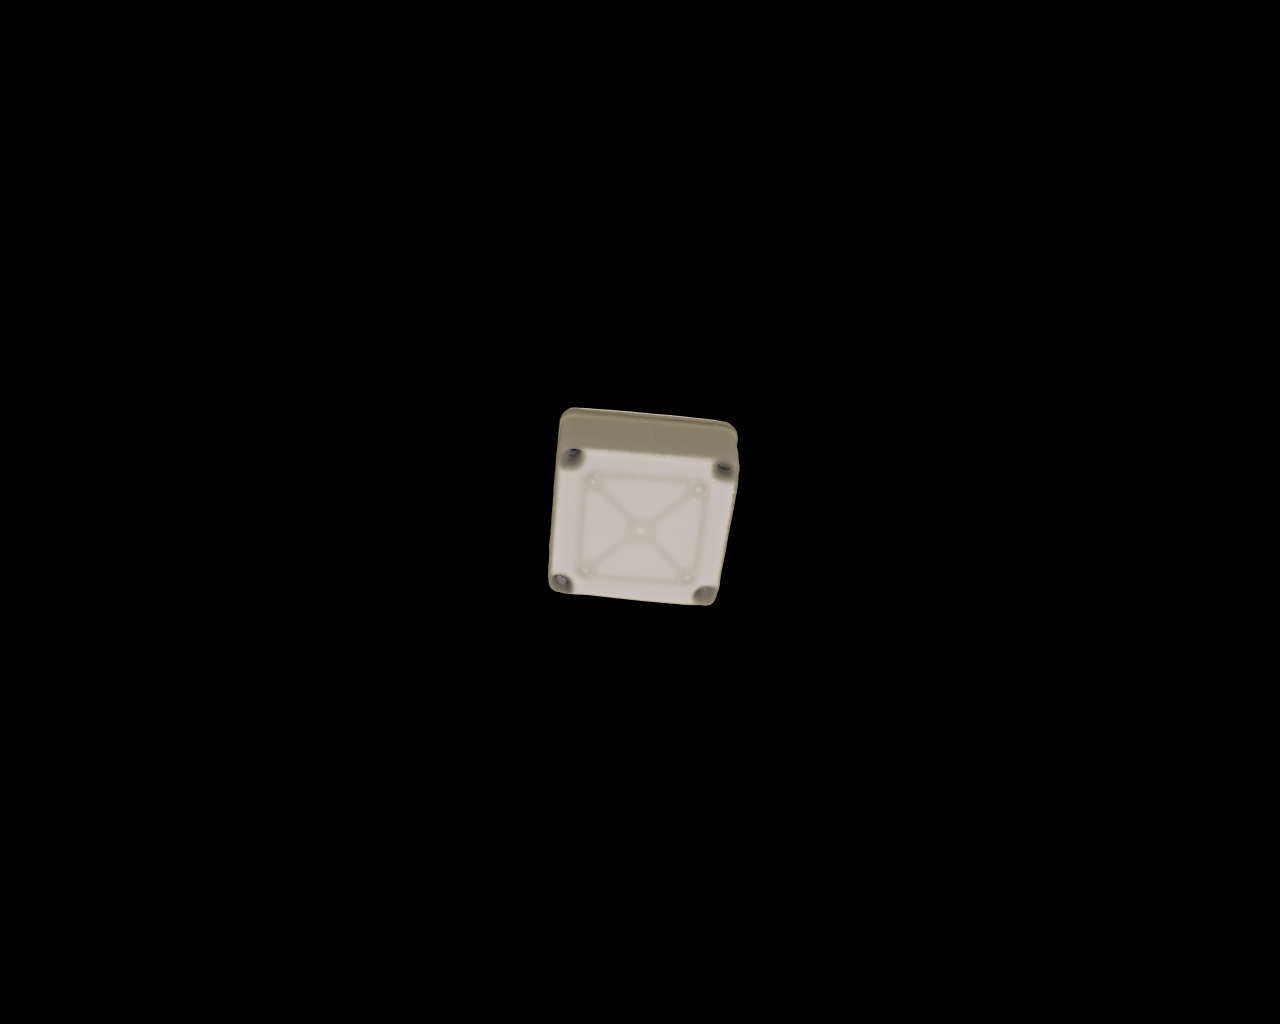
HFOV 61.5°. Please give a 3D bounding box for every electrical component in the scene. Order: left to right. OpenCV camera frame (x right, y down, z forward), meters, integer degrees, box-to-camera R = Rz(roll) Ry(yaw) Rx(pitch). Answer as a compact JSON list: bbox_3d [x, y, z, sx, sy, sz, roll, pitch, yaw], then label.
[{"bbox_3d":[0.001,-0.003,0.650,0.109,0.108,0.056,5,31,-3],"label":"electrical component"}]
